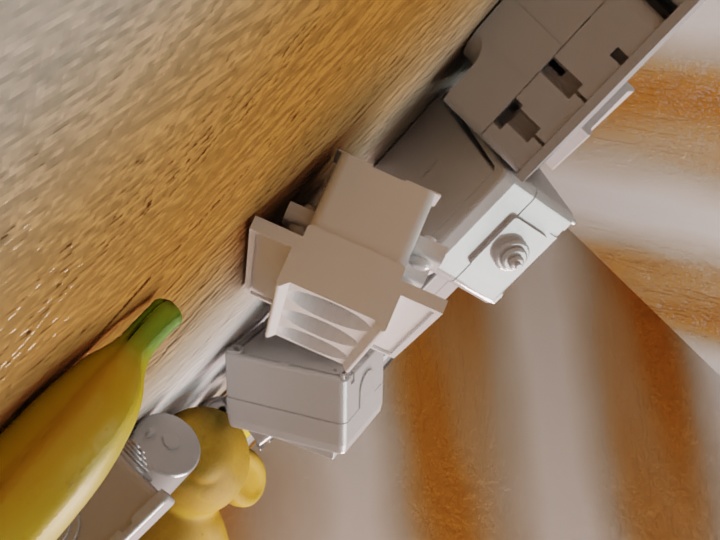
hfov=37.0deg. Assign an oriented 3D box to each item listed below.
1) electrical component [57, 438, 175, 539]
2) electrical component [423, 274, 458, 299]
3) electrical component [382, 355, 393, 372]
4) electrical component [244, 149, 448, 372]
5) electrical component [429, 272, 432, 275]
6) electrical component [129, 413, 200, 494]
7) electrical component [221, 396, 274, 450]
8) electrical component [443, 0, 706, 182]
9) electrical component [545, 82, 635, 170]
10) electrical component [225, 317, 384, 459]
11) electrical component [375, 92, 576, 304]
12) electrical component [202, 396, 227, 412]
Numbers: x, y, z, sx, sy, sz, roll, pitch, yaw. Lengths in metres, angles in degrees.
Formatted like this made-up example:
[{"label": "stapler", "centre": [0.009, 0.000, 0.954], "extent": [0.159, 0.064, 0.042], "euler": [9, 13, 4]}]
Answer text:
[{"label": "electrical component", "centre": [-0.134, 0.119, 0.491], "extent": [0.100, 0.048, 0.099], "euler": [-44, 176, -15]}, {"label": "electrical component", "centre": [0.039, -0.017, 0.816], "extent": [0.047, 0.065, 0.077], "euler": [-46, 147, 17]}, {"label": "electrical component", "centre": [-0.003, 0.035, 0.758], "extent": [0.057, 0.078, 0.113], "euler": [-49, 176, 7]}, {"label": "electrical component", "centre": [-0.006, -0.001, 0.462], "extent": [0.121, 0.079, 0.063], "euler": [119, -5, -76]}, {"label": "electrical component", "centre": [0.040, -0.029, 0.735], "extent": [0.055, 0.055, 0.047], "euler": [-43, 172, -26]}, {"label": "electrical component", "centre": [-0.123, 0.115, 0.618], "extent": [0.078, 0.040, 0.040], "euler": [-48, 175, 39]}, {"label": "electrical component", "centre": [-0.055, 0.088, 0.790], "extent": [0.063, 0.078, 0.121], "euler": [-39, 176, 3]}, {"label": "electrical component", "centre": [0.126, -0.135, 0.483], "extent": [0.186, 0.060, 0.105], "euler": [-47, 176, 26]}, {"label": "electrical component", "centre": [0.143, -0.120, 0.769], "extent": [0.078, 0.063, 0.121], "euler": [-45, 177, -5]}, {"label": "electrical component", "centre": [-0.040, 0.071, 0.666], "extent": [0.062, 0.096, 0.061], "euler": [-41, 137, -58]}, {"label": "electrical component", "centre": [0.054, -0.034, 0.526], "extent": [0.061, 0.061, 0.096], "euler": [-47, -142, 19]}, {"label": "electrical component", "centre": [-0.105, 0.111, 0.810], "extent": [0.035, 0.035, 0.061], "euler": [-44, 173, -20]}]
